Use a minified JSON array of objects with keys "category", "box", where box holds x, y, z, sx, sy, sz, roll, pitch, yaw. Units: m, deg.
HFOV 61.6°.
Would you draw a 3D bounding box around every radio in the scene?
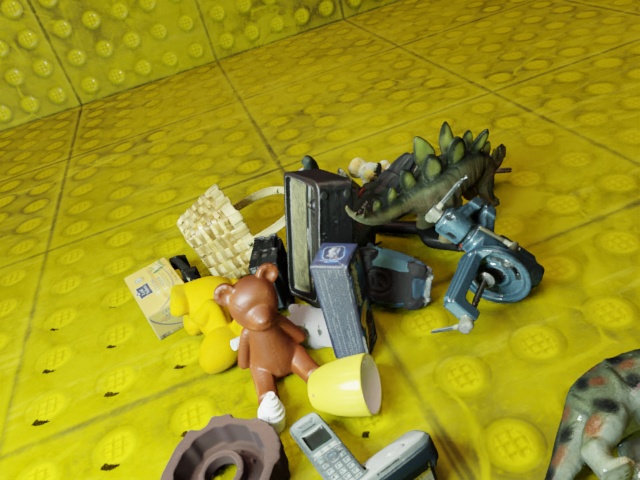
[{"category":"radio","box":[-0.002,-0.003,0.930,0.073,0.229,0.131,-10,16,-26]}]

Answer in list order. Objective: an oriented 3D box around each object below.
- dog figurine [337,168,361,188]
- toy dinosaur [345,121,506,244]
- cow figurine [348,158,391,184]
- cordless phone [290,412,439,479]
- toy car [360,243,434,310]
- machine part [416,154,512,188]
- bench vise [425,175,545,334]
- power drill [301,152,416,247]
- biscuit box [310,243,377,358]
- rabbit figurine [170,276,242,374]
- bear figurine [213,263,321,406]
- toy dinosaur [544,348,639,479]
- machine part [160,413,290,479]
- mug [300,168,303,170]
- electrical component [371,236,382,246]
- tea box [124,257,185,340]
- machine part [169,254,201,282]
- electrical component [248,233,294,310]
[{"category":"dog figurine","box":[0.036,-0.035,1.155,0.190,0.172,0.121,-49,49,8]},{"category":"toy dinosaur","box":[0.221,-0.102,0.994,0.105,0.198,0.471,19,42,42]},{"category":"cow figurine","box":[0.144,-0.125,1.138,0.167,0.068,0.098,12,21,-14]},{"category":"cordless phone","box":[0.052,0.274,0.707,0.146,0.088,0.184,-30,32,-19]},{"category":"toy car","box":[0.125,0.059,0.964,0.162,0.109,0.103,6,21,16]},{"category":"machine part","box":[0.300,-0.148,1.201,0.243,0.079,0.079,-1,37,20]},{"category":"bench vise","box":[0.251,0.041,0.870,0.240,0.223,0.129,-54,9,-37]},{"category":"power drill","box":[0.053,-0.094,1.038,0.207,0.086,0.232,25,83,20]},{"category":"biscuit box","box":[0.041,0.100,0.846,0.063,0.202,0.059,1,37,22]},{"category":"rabbit figurine","box":[-0.177,0.157,0.962,0.162,0.121,0.173,-11,48,-8]},{"category":"bear figurine","box":[-0.080,0.146,0.838,0.120,0.195,0.132,-23,36,-15]},{"category":"toy dinosaur","box":[0.393,0.196,0.656,0.405,0.131,0.192,-20,22,2]},{"category":"machine part","box":[-0.130,0.323,0.732,0.179,0.055,0.179,-12,35,8]},{"category":"mug","box":[-0.033,-0.109,1.256,0.109,0.107,0.081,-36,38,-30]},{"category":"electrical component","box":[0.087,-0.011,1.083,0.078,0.102,0.045,-2,30,5]},{"category":"tea box","box":[-0.321,0.114,1.092,0.098,0.068,0.170,-31,38,-21]},{"category":"machine part","box":[-0.272,0.073,1.118,0.039,0.084,0.139,-37,39,-15]},{"category":"electrical component","box":[-0.089,0.069,1.021,0.058,0.114,0.134,-15,34,9]}]
